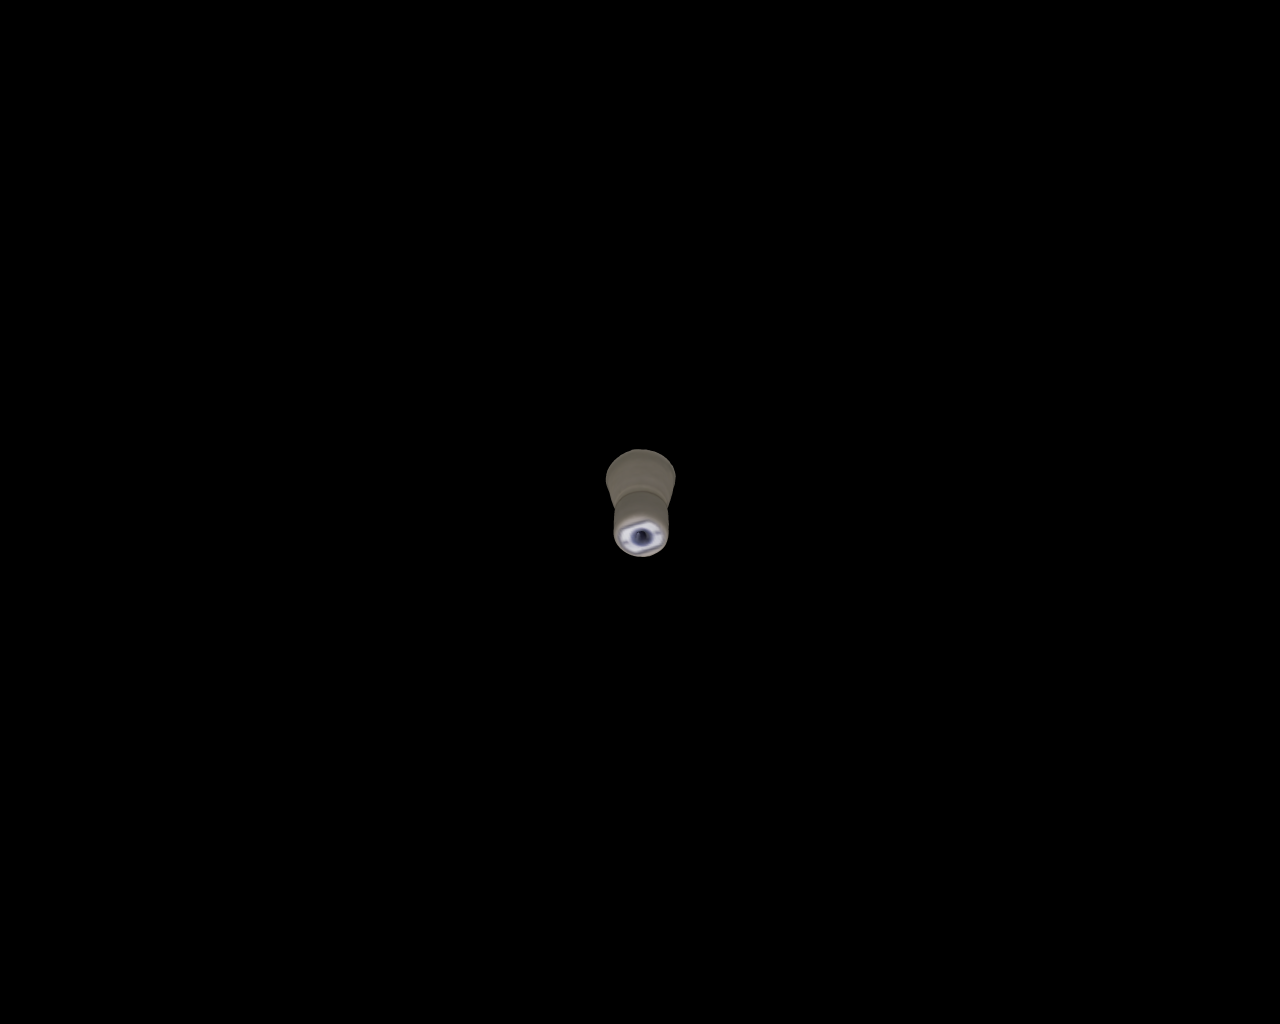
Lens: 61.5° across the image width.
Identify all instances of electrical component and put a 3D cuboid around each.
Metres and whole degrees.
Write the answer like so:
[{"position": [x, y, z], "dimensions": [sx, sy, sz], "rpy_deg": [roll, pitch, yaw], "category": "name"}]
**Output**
[{"position": [0.001, -0.003, 0.650], "dimensions": [0.044, 0.044, 0.065], "rpy_deg": [0, 37, 0], "category": "electrical component"}]
